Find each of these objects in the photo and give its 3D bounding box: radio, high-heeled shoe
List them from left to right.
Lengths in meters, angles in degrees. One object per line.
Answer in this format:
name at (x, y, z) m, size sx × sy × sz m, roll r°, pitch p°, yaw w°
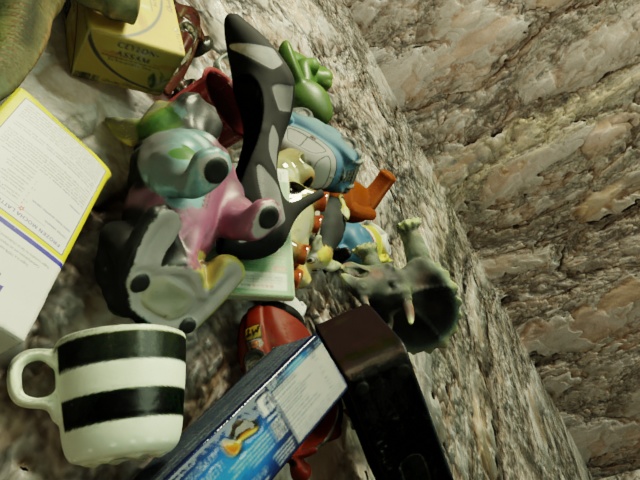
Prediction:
high-heeled shoe at (-0.087, -0.105, 0.553) m, size 0.145 × 0.086 × 0.248 m, roll -27°, pitch 92°, yaw -32°
radio at (0.074, 0.196, 0.589) m, size 0.131 × 0.073 × 0.229 m, roll -138°, pitch -155°, yaw -73°

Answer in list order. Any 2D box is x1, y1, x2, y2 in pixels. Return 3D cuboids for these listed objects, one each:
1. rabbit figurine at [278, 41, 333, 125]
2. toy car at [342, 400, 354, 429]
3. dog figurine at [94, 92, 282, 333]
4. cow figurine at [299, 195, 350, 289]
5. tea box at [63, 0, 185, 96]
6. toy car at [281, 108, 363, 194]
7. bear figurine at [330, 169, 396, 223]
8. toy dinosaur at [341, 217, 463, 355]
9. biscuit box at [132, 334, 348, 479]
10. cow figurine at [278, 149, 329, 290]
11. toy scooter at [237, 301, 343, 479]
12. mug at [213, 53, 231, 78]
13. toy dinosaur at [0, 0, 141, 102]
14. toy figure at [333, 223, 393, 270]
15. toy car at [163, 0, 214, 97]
rabbit figurine at (-0.034, -0.259, 0.904) m, size 0.159 × 0.121 × 0.170 m, roll 42°, pitch 10°, yaw -43°
toy car at (0.058, 0.177, 0.751) m, size 0.073 × 0.056 × 0.202 m, roll 53°, pitch 21°, yaw -9°
dog figurine at (-0.143, -0.042, 0.488) m, size 0.108 × 0.191 × 0.219 m, roll 37°, pitch -1°, yaw -44°
cow figurine at (-0.001, 0.000, 0.763) m, size 0.068 × 0.098 × 0.167 m, roll 58°, pitch 21°, yaw -32°
tea box at (-0.210, -0.243, 0.559) m, size 0.098 × 0.068 × 0.169 m, roll 3°, pitch 61°, yaw -41°
toy car at (-0.025, -0.122, 0.798) m, size 0.162 × 0.109 × 0.103 m, roll 32°, pitch 36°, yaw 14°
bear figurine at (0.040, -0.091, 0.933) m, size 0.120 × 0.132 × 0.195 m, roll 28°, pitch 5°, yaw 21°
toy dinosaur at (0.130, 0.105, 0.811) m, size 0.404 × 0.131 × 0.192 m, roll 62°, pitch 10°, yaw -61°
biscuit box at (-0.061, 0.153, 0.411) m, size 0.203 × 0.063 × 0.059 m, roll -35°, pitch 97°, yaw -49°
cow figurine at (-0.057, -0.043, 0.680) m, size 0.127 × 0.085 × 0.195 m, roll 18°, pitch 50°, yaw -2°
toy scooter at (-0.030, 0.158, 0.543) m, size 0.183 × 0.075 × 0.135 m, roll 61°, pitch 20°, yaw -20°
mug at (-0.114, -0.213, 0.773) m, size 0.109 × 0.081 × 0.107 m, roll 60°, pitch 29°, yaw -23°
toy dinosaur at (-0.234, -0.244, 0.424) m, size 0.198 × 0.105 × 0.472 m, roll 3°, pitch 52°, yaw -30°
toy figure at (0.056, 0.011, 0.909) m, size 0.180 × 0.089 × 0.082 m, roll -8°, pitch 89°, yaw -58°
toy car at (-0.185, -0.253, 0.694) m, size 0.089 × 0.053 × 0.202 m, roll 52°, pitch 23°, yaw -35°
